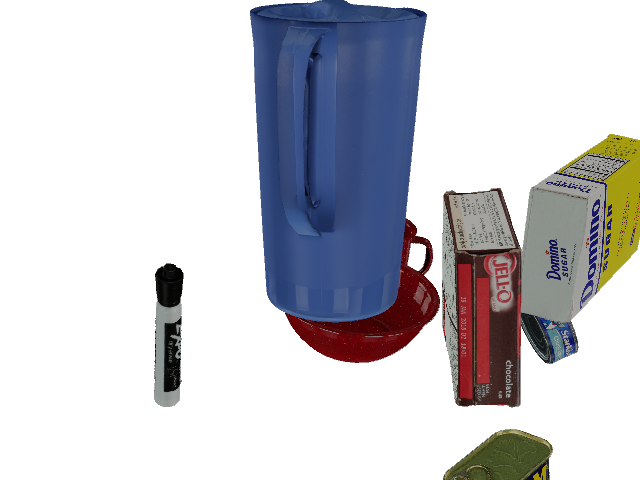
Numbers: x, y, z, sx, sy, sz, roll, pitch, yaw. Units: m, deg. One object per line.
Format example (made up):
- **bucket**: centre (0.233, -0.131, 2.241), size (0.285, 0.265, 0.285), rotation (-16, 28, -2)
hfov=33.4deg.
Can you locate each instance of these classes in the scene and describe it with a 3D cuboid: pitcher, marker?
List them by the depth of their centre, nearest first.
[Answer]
- **marker**: centre (-0.105, 0.066, 0.737), size (0.020, 0.121, 0.020), rotation (5, 36, -4)
- **pitcher**: centre (0.008, -0.061, 0.829), size (0.149, 0.243, 0.145), rotation (-8, 20, -27)

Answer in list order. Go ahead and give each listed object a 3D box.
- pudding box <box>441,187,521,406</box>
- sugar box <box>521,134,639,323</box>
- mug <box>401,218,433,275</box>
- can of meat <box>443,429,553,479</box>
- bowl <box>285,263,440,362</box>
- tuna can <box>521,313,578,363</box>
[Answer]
- **pudding box**: centre (0.090, 0.028, 0.599), size (0.039, 0.090, 0.113), rotation (-1, 19, 2)
- **sugar box**: centre (0.196, -0.013, 0.777), size (0.048, 0.093, 0.175), rotation (14, 24, 25)
- **mug**: centre (0.074, 0.019, 1.253), size (0.117, 0.081, 0.093), rotation (3, 25, -8)
- **can of meat**: centre (0.153, 0.223, 0.902), size (0.058, 0.084, 0.101), rotation (14, 30, 42)
- **bowl**: centre (0.032, 0.071, 1.034), size (0.162, 0.055, 0.162), rotation (4, 28, -2)
- **tuna can**: centre (0.248, 0.092, 1.181), size (0.033, 0.086, 0.086), rotation (-24, 2, -5)
